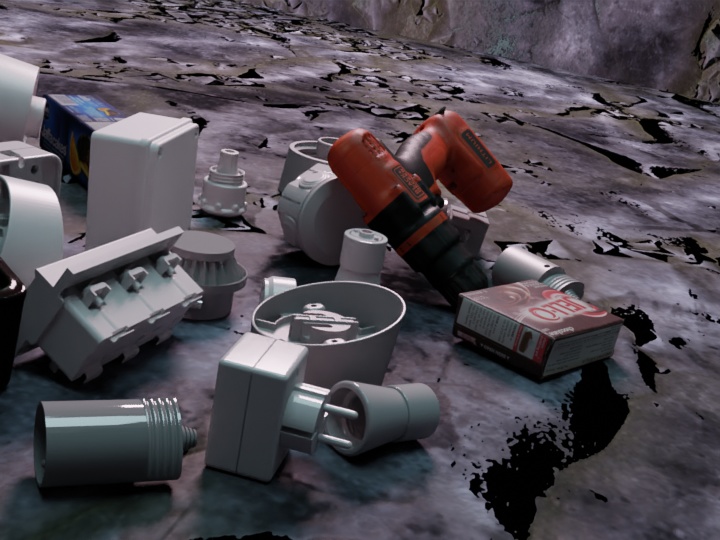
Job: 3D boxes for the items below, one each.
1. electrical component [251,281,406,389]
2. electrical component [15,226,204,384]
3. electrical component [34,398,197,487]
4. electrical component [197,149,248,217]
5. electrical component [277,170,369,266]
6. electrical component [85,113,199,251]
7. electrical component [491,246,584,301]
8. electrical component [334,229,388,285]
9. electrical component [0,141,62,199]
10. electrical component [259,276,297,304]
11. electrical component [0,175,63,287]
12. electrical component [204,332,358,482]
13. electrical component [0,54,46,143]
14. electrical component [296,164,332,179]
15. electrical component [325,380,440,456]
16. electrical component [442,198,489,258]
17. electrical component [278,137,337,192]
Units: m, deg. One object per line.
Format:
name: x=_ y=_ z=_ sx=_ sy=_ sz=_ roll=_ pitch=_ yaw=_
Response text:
electrical component: x=-0.024 y=0.045 z=0.712 sx=0.099 sy=0.064 sz=0.099 roll=10 pitch=19 yaw=-3
electrical component: x=-0.160 y=0.022 z=0.696 sx=0.063 sy=0.078 sz=0.121 roll=45 pitch=26 yaw=7
electrical component: x=-0.126 y=0.089 z=0.561 sx=0.081 sy=0.043 sz=0.043 roll=2 pitch=21 yaw=-25
electrical component: x=-0.129 y=-0.084 z=1.033 sx=0.048 sy=0.062 sz=0.048 roll=10 pitch=19 yaw=-3
electrical component: x=-0.030 y=-0.048 z=0.958 sx=0.080 sy=0.080 sz=0.051 roll=-4 pitch=19 yaw=-37
electrical component: x=-0.179 y=-0.067 z=0.885 sx=0.056 sy=0.108 sz=0.108 roll=10 pitch=19 yaw=7
electrical component: x=0.158 y=0.013 z=0.937 sx=0.043 sy=0.043 sz=0.081 roll=-6 pitch=25 yaw=-40
electrical component: x=0.000 y=0.000 z=0.855 sx=0.044 sy=0.065 sz=0.044 roll=9 pitch=19 yaw=-3
electrical component: x=-0.314 y=-0.078 z=0.929 sx=0.059 sy=0.053 sz=0.095 roll=21 pitch=21 yaw=27
electrical component: x=-0.044 y=0.029 z=0.779 sx=0.055 sy=0.045 sz=0.045 roll=7 pitch=19 yaw=-10
electrical component: x=-0.241 y=-0.014 z=0.723 sx=0.064 sy=0.099 sz=0.099 roll=4 pitch=19 yaw=-36
electrical component: x=-0.040 y=0.080 z=0.599 sx=0.077 sy=0.065 sz=0.047 roll=14 pitch=19 yaw=9
electrical component: x=-0.345 y=-0.156 z=1.063 sx=0.060 sy=0.108 sz=0.108 roll=12 pitch=18 yaw=-16
electrical component: x=-0.028 y=-0.066 z=1.049 sx=0.059 sy=0.053 sz=0.095 roll=14 pitch=19 yaw=10
electrical component: x=0.016 y=0.087 z=0.651 sx=0.065 sy=0.044 sz=0.044 roll=1 pitch=21 yaw=-41
electrical component: x=0.094 y=-0.043 z=1.065 sx=0.055 sy=0.048 sz=0.066 roll=17 pitch=18 yaw=-5
electrical component: x=-0.030 y=-0.109 z=1.162 sx=0.108 sy=0.060 sz=0.108 roll=10 pitch=19 yaw=-3
